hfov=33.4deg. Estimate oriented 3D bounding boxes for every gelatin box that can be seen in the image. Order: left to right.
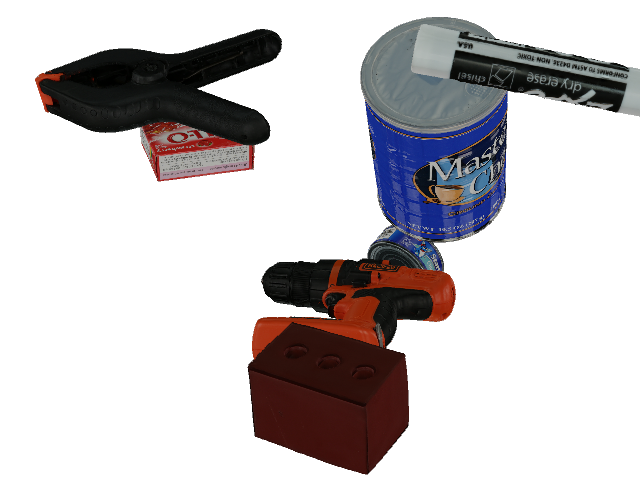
[{"bbox_3d":[-0.110,-0.087,0.948,0.089,0.030,0.073,-10,34,-16],"label":"gelatin box"}]

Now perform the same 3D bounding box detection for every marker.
[{"bbox_3d":[0.095,-0.060,0.400,0.121,0.020,0.020,13,2,7],"label":"marker"}]

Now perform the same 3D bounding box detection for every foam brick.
[{"bbox_3d":[0.005,0.089,0.611,0.078,0.051,0.052,13,32,26],"label":"foam brick"}]

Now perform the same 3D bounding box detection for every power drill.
[{"bbox_3d":[0.010,0.062,0.923,0.185,0.057,0.187,2,18,20],"label":"power drill"}]

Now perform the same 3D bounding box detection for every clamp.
[{"bbox_3d":[-0.106,-0.111,0.740,0.171,0.039,0.120,6,37,10],"label":"clamp"}]

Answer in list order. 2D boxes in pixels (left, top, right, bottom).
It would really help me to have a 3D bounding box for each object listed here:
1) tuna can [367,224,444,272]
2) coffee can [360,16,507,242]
[{"bbox_3d":[0.097,0.025,1.226,0.086,0.086,0.033,0,37,46],"label":"tuna can"},{"bbox_3d":[0.087,-0.079,0.789,0.103,0.103,0.140,0,-33,9],"label":"coffee can"}]
